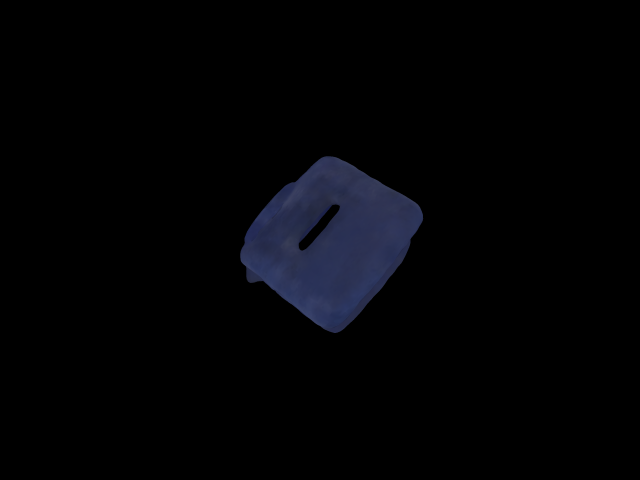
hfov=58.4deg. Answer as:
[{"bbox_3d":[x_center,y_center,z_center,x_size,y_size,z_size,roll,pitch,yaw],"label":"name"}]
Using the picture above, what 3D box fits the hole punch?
[{"bbox_3d":[0.004,0.001,0.400,0.101,0.091,0.109,38,81,8],"label":"hole punch"}]
